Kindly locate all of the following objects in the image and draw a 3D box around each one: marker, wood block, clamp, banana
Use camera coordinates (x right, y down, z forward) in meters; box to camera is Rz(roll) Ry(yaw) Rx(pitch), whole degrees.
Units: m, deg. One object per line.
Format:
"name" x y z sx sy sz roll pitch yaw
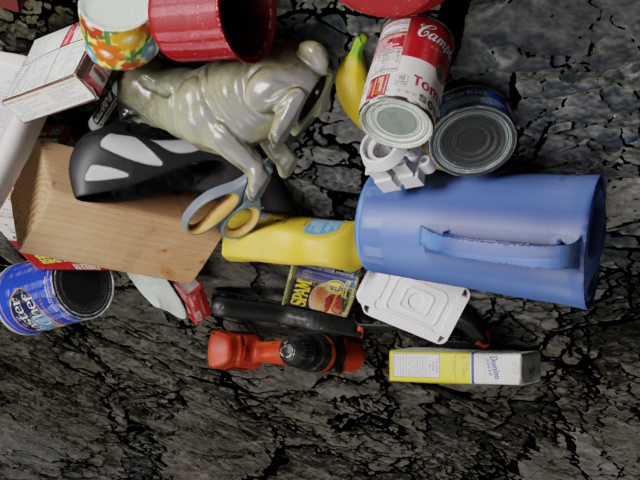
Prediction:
"marker" -0.218 -0.149 1.129 0.020 0.020 0.121 27 147 -17
"wood block" -0.221 -0.028 1.170 0.205 0.091 0.090 13 128 -34
"clamp" 0.130 0.101 1.345 0.171 0.039 0.120 28 146 -17
"clamp" -0.047 0.094 1.388 0.209 0.036 0.165 10 -179 -12
"banana" 0.076 -0.116 1.033 0.070 0.037 0.197 -17 135 42

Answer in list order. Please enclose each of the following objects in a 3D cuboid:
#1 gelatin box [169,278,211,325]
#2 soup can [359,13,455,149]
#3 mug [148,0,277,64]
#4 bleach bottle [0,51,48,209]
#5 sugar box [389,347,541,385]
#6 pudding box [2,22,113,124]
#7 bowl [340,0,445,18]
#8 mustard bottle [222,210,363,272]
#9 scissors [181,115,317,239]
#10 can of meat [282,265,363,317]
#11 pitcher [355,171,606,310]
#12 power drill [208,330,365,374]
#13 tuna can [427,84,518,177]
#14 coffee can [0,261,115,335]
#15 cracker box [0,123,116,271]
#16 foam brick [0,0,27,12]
"gelatin box" -0.183 0.059 1.386 0.089 0.030 0.073 43 159 27
"soup can" 0.076 -0.139 0.935 0.068 0.102 0.068 12 148 7
"mug" -0.098 -0.210 0.930 0.082 0.093 0.117 2 115 30
"bleach bottle" -0.354 -0.079 1.079 0.102 0.250 0.068 9 148 10
"sugar box" 0.187 0.163 1.377 0.176 0.048 0.093 1 177 27
"pudding box" -0.250 -0.168 1.047 0.114 0.090 0.039 -12 138 37
"bowl" 0.052 -0.230 0.851 0.162 0.055 0.162 12 148 7
"mustard bottle" -0.008 0.002 1.208 0.192 0.058 0.096 5 -169 15
"scissors" -0.056 -0.062 1.124 0.202 0.016 0.096 -35 146 12
"can of meat" 0.003 0.048 1.303 0.084 0.057 0.102 14 149 -2
"pitcher" 0.159 -0.008 1.072 0.243 0.145 0.149 6 148 21
"power drill" -0.055 0.152 1.438 0.188 0.057 0.184 0 171 30
"tuna can" 0.141 -0.101 1.003 0.086 0.033 0.086 -1 132 -1
"coffee can" -0.363 0.069 1.455 0.141 0.102 0.102 -15 137 40
"cracker box" -0.320 -0.048 1.284 0.164 0.072 0.213 0 146 24
"foam brick" -0.290 -0.256 0.965 0.053 0.051 0.078 17 148 0
